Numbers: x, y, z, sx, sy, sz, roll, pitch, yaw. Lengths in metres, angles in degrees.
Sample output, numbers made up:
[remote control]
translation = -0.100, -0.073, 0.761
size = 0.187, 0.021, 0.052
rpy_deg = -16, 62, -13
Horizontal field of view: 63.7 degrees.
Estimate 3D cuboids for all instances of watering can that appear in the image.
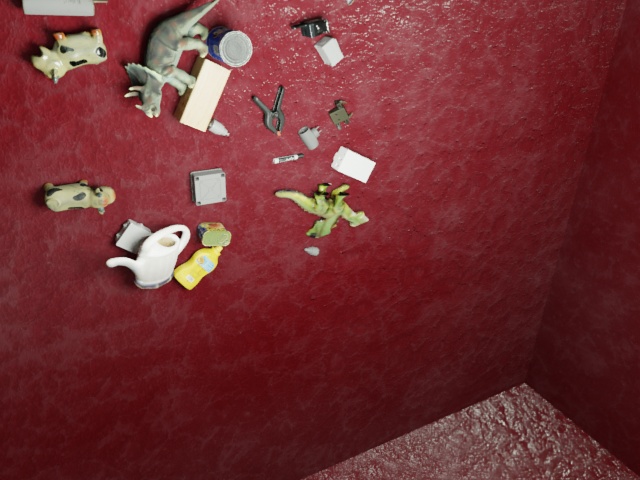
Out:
[watering can]
translation = -0.562, 0.069, 1.681
size = 0.353, 0.105, 0.219
rpy_deg = -35, 153, -52

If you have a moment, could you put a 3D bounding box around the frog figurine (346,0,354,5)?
[frog figurine]
translation = 0.062, -0.858, 1.672
size = 0.158, 0.121, 0.140
rpy_deg = 27, 65, -29

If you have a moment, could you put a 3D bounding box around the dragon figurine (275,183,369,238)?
[dragon figurine]
translation = 0.006, -0.102, 2.028
size = 0.411, 0.125, 0.237
rpy_deg = -3, 123, -20
